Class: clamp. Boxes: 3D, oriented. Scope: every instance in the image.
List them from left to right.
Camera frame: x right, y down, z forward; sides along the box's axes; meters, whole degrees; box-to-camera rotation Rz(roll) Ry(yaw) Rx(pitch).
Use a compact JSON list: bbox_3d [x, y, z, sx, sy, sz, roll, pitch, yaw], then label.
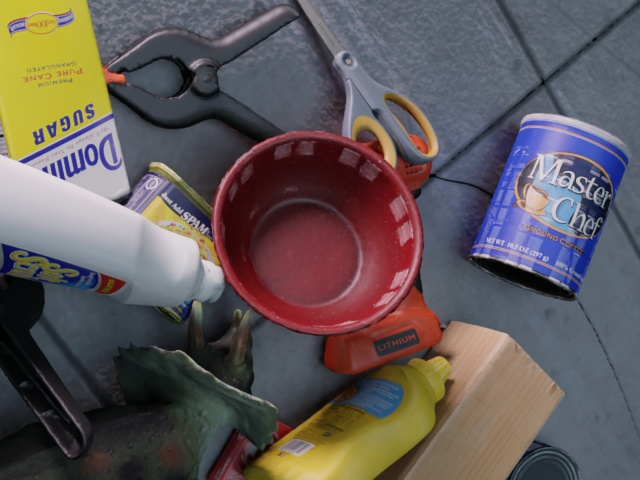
[{"bbox_3d":[-0.220,0.054,0.712,0.164,0.210,0.036,31,114,-23],"label":"clamp"},{"bbox_3d":[-0.088,-0.118,0.848,0.171,0.039,0.120,-11,94,-18],"label":"clamp"}]

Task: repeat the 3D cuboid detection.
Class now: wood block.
[{"bbox_3d":[0.106,0.182,0.931,0.090,0.090,0.206,45,75,-22],"label":"wood block"}]

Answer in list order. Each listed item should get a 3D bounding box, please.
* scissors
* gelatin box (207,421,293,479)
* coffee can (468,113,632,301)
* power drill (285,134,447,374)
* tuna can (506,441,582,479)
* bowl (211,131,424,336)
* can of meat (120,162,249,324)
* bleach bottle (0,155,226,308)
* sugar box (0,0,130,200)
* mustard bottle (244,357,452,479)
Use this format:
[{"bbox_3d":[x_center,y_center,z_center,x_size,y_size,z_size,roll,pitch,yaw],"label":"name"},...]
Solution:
[{"bbox_3d":[0.016,-0.128,0.874,0.201,0.016,0.096,44,57,-6],"label":"scissors"},{"bbox_3d":[-0.040,0.191,0.896,0.089,0.030,0.073,35,78,-24],"label":"gelatin box"},{"bbox_3d":[0.206,-0.029,0.957,0.102,0.103,0.140,26,83,-25],"label":"coffee can"},{"bbox_3d":[0.025,0.013,0.899,0.184,0.057,0.187,-15,100,-24],"label":"power drill"},{"bbox_3d":[0.204,0.235,1.012,0.086,0.034,0.086,-2,94,-24],"label":"tuna can"},{"bbox_3d":[-0.005,0.001,0.811,0.162,0.055,0.162,4,70,-11],"label":"bowl"},{"bbox_3d":[-0.119,0.005,0.832,0.102,0.058,0.084,45,77,-20],"label":"can of meat"},{"bbox_3d":[-0.168,-0.002,0.712,0.250,0.103,0.068,19,65,-35],"label":"bleach bottle"},{"bbox_3d":[-0.203,-0.107,0.779,0.093,0.048,0.176,-21,101,-41],"label":"sugar box"},{"bbox_3d":[0.036,0.153,0.864,0.191,0.096,0.058,-34,107,-27],"label":"mustard bottle"}]
